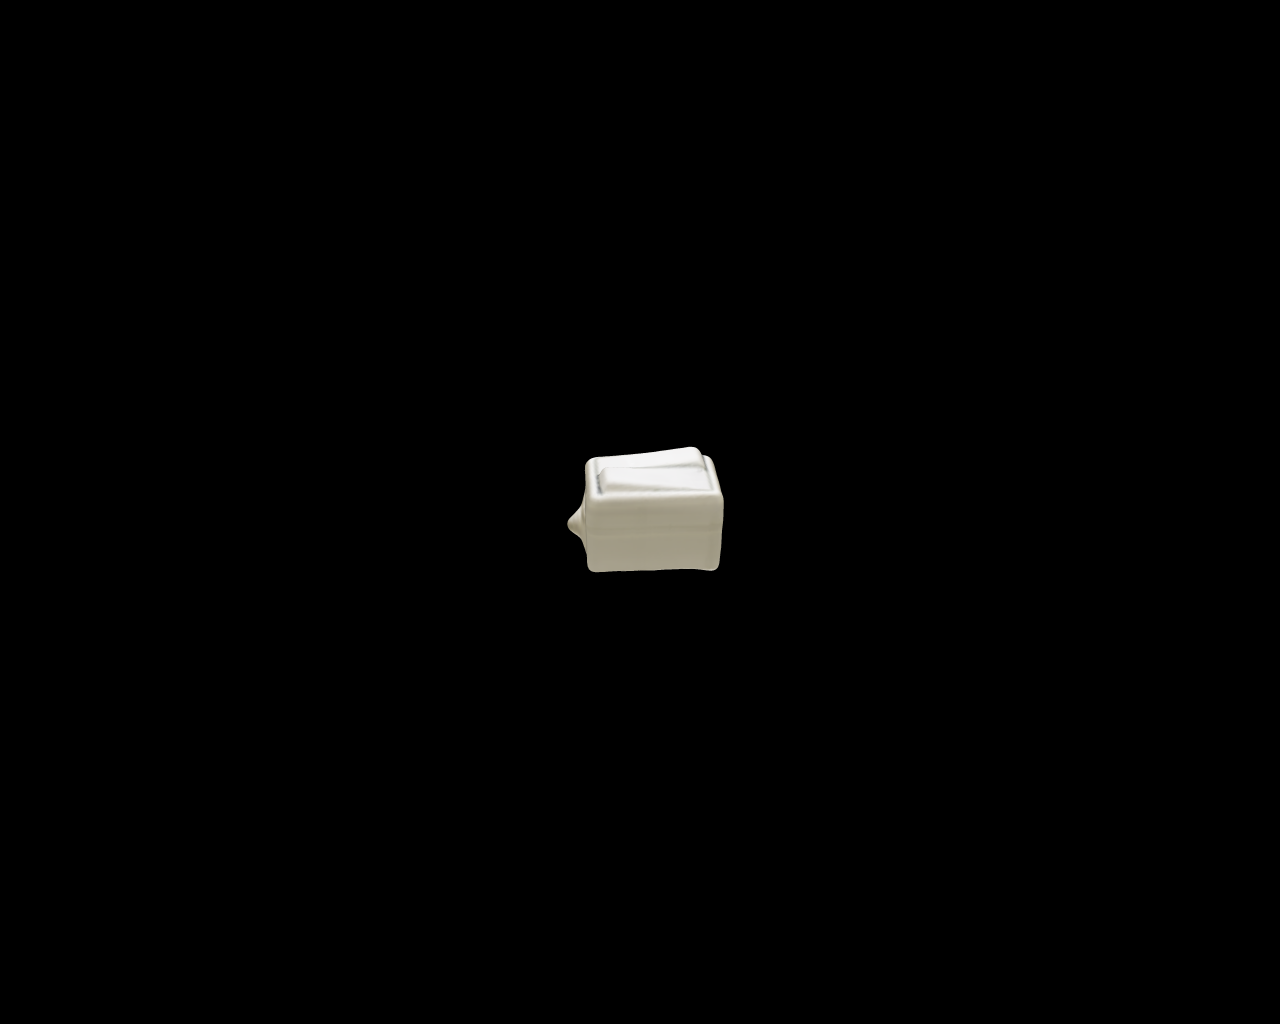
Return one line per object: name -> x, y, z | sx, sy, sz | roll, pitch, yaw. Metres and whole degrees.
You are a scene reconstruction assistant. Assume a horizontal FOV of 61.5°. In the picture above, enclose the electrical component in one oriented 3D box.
electrical component -> 0.001, -0.003, 0.650 | 0.096, 0.061, 0.062 | -1, 28, -2
